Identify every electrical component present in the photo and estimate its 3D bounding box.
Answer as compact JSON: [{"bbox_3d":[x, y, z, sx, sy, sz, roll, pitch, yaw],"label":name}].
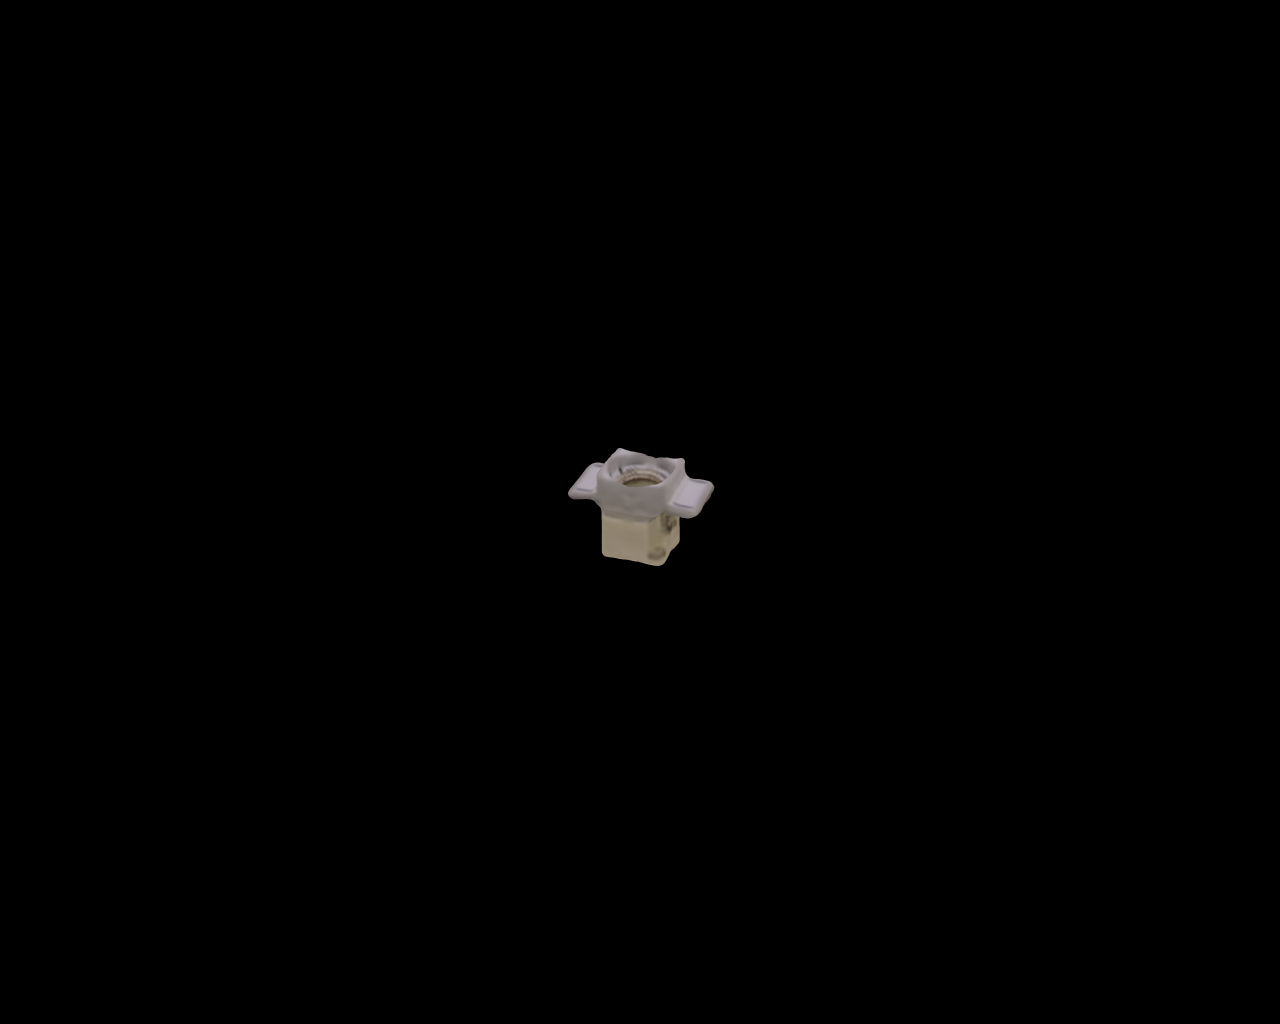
[{"bbox_3d":[0.001,-0.003,0.650,0.081,0.063,0.042,11,32,18],"label":"electrical component"}]
